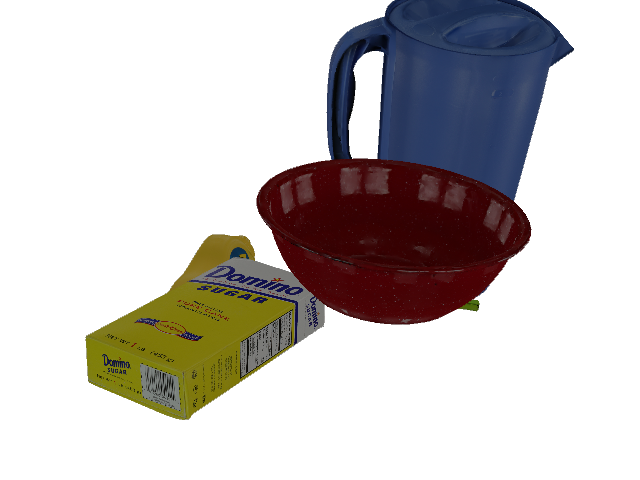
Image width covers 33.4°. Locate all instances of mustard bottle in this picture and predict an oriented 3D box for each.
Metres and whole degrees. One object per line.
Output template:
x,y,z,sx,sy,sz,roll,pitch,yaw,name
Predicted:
-0.109,0.049,1.094,0.058,0.096,0.191,5,31,13,mustard bottle

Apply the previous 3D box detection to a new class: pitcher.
0.095,-0.072,0.869,0.149,0.243,0.144,25,37,27,pitcher

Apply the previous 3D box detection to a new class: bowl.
0.041,0.005,0.637,0.162,0.055,0.162,4,25,-2,bowl

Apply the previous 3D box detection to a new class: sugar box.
-0.081,0.067,0.802,0.093,0.048,0.175,16,29,29,sugar box

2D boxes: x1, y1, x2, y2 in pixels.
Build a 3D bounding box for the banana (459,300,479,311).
0.096,0.040,1.199,0.069,0.037,0.198,3,24,-30,banana
